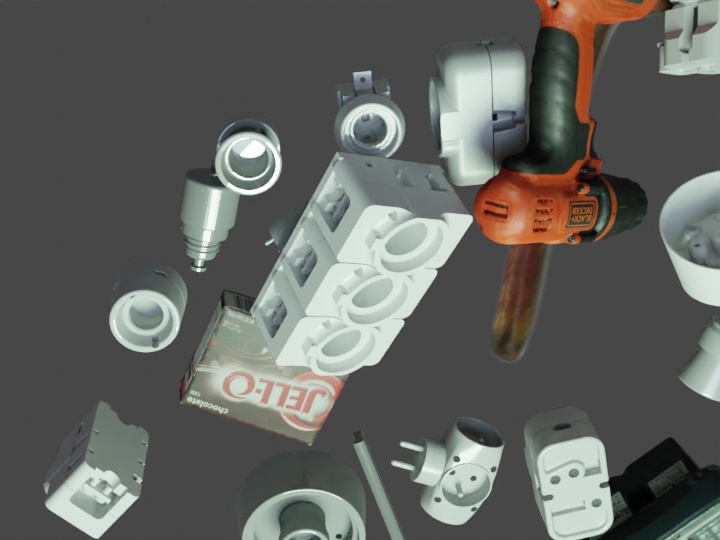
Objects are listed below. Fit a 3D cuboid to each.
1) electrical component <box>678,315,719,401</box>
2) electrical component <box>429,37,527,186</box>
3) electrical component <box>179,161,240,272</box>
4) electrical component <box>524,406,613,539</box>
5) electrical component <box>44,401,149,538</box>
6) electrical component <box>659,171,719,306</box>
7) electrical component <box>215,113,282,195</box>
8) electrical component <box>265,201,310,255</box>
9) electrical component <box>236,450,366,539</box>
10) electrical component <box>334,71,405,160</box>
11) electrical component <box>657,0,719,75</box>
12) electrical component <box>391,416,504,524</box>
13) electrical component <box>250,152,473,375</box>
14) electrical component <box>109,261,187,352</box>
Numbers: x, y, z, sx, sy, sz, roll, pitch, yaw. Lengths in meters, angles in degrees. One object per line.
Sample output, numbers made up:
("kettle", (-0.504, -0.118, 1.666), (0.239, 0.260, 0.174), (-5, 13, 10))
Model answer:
("electrical component", (0.284, 0.069, 0.851), (0.045, 0.045, 0.055), (18, 110, -13))
("electrical component", (0.081, -0.109, 0.747), (0.059, 0.053, 0.095), (-6, 114, -3))
("electrical component", (-0.109, -0.036, 0.766), (0.040, 0.040, 0.078), (10, 112, -10))
("electrical component", (0.167, 0.162, 0.871), (0.054, 0.059, 0.095), (-13, 114, 0))
("electrical component", (-0.200, 0.152, 0.812), (0.050, 0.089, 0.055), (40, 104, -20))
("electrical component", (0.274, -0.022, 0.784), (0.099, 0.099, 0.064), (-22, 120, 4))
("electrical component", (-0.077, -0.081, 0.742), (0.045, 0.055, 0.045), (-2, 114, -5))
("electrical component", (-0.029, -0.033, 0.776), (0.078, 0.040, 0.040), (-32, 113, 8))
("electrical component", (-0.046, 0.207, 0.868), (0.108, 0.060, 0.108), (-2, 114, -5))
("electrical component", (0.005, -0.102, 0.741), (0.048, 0.055, 0.066), (-7, 114, -3))
("electrical component", (0.240, -0.166, 0.730), (0.058, 0.078, 0.057), (0, 91, -32))
("electrical component", (0.065, 0.157, 0.867), (0.079, 0.044, 0.077), (17, 111, -13))
("electrical component", (0.000, 0.000, 0.745), (0.089, 0.061, 0.150), (4, 132, -36))
("electrical component", (-0.155, 0.028, 0.786), (0.055, 0.047, 0.055), (-2, 114, -5))
